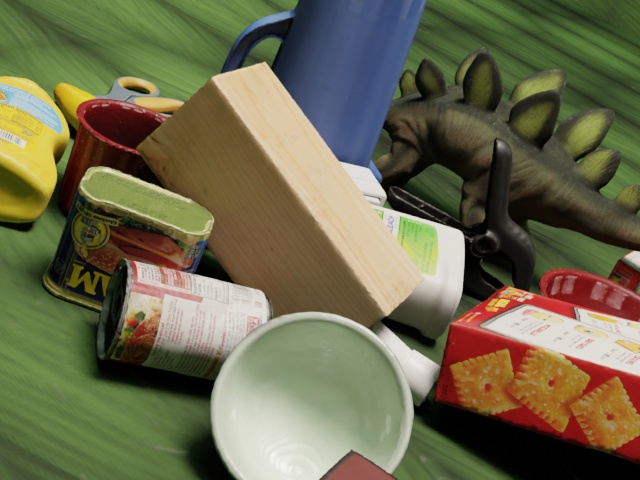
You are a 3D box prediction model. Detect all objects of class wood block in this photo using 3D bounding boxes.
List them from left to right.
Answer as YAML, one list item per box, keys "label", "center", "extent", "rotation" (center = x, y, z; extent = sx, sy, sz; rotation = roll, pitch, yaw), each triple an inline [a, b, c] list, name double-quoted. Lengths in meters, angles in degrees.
- label: "wood block"
  center: [-0.027, -0.019, 0.796]
  extent: [0.206, 0.091, 0.090]
  rotation: [53, 29, 1]

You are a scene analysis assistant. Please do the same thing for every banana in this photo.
- label: "banana"
  center: [-0.155, -0.089, 0.976]
  extent: [0.197, 0.037, 0.069]
  rotation: [19, 31, -8]

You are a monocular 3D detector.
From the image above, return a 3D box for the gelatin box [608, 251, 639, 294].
- label: "gelatin box"
  center: [0.307, 0.048, 1.074]
  extent: [0.030, 0.073, 0.089]
  rotation: [35, 27, 22]

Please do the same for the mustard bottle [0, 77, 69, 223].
- label: "mustard bottle"
  center: [-0.253, -0.086, 0.861]
  extent: [0.096, 0.058, 0.191]
  rotation: [22, 25, -16]

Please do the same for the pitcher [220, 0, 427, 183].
- label: "pitcher"
  center: [0.004, -0.161, 1.017]
  extent: [0.148, 0.243, 0.145]
  rotation: [-16, 48, -45]

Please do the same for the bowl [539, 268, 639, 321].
- label: "bowl"
  center: [0.260, 0.093, 0.964]
  extent: [0.162, 0.055, 0.162]
  rotation: [20, 25, -10]

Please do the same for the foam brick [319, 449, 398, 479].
- label: "foam brick"
  center: [0.014, 0.165, 0.582]
  extent: [0.053, 0.078, 0.051]
  rotation: [31, 27, 17]

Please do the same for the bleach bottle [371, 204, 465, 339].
- label: "bleach bottle"
  center: [-0.006, 0.001, 0.903]
  extent: [0.250, 0.068, 0.102]
  rotation: [17, 41, -5]

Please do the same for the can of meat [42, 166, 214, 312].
- label: "can of meat"
  center: [-0.134, 0.006, 0.757]
  extent: [0.102, 0.084, 0.057]
  rotation: [21, 26, -8]

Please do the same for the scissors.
- label: "scissors"
  center: [-0.219, -0.142, 1.051]
  extent: [0.201, 0.016, 0.096]
  rotation: [3, 31, -38]

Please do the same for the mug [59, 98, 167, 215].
- label: "mug"
  center: [-0.154, -0.049, 0.848]
  extent: [0.093, 0.082, 0.117]
  rotation: [1, 33, -40]

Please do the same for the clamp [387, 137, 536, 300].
- label: "clamp"
  center: [0.139, -0.003, 0.990]
  extent: [0.120, 0.171, 0.039]
  rotation: [-14, 21, 20]

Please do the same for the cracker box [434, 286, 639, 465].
- label: "cracker box"
  center: [0.213, 0.105, 0.804]
  extent: [0.214, 0.072, 0.164]
  rotation: [16, 13, 21]

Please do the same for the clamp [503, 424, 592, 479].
- label: "clamp"
  center: [0.197, 0.198, 0.727]
  extent: [0.210, 0.036, 0.164]
  rotation: [24, 25, 8]

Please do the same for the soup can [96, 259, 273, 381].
- label: "soup can"
  center: [-0.091, 0.056, 0.714]
  extent: [0.102, 0.069, 0.068]
  rotation: [14, 27, -21]
